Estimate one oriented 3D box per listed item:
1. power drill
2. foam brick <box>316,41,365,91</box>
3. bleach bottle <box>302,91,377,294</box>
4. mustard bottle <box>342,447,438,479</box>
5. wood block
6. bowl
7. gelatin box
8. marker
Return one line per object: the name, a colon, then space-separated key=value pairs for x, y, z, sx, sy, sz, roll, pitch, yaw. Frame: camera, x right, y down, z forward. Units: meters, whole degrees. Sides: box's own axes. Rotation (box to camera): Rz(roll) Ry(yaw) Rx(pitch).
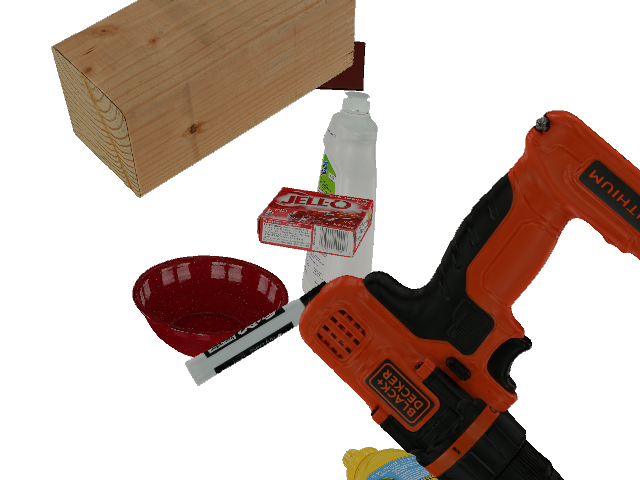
power drill: x=0.107 y=0.044 z=0.539 sx=0.184 sy=0.188 sz=0.057 roll=43 pitch=13 yaw=4
foam brick: x=0.004 y=-0.184 z=1.119 sx=0.078 sy=0.051 sz=0.053 roll=1 pitch=11 yaw=-10
bleach bottle: x=0.031 y=-0.045 z=1.240 sx=0.068 sy=0.251 sz=0.103 roll=-2 pitch=22 yaw=-23
mustard bottle: x=0.084 y=0.231 z=0.933 sx=0.096 sy=0.058 sz=0.192 roll=-19 pitch=27 yaw=-32
wood block: x=-0.079 y=-0.135 z=0.788 sx=0.205 sy=0.091 sz=0.090 roll=-35 pitch=60 yaw=-23
bowl: x=-0.116 y=0.076 z=1.118 sx=0.162 sy=0.055 sz=0.162 roll=5 pitch=28 yaw=-3
gelatin box: x=-0.004 y=-0.018 z=0.953 sx=0.089 sy=0.030 sz=0.073 roll=9 pitch=25 yaw=13
marker: x=-0.039 y=0.064 z=0.756 sx=0.121 sy=0.020 sz=0.020 roll=-30 pitch=6 yaw=-10
